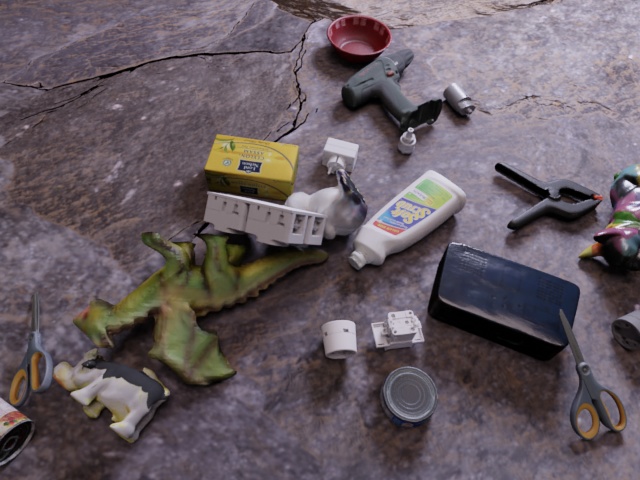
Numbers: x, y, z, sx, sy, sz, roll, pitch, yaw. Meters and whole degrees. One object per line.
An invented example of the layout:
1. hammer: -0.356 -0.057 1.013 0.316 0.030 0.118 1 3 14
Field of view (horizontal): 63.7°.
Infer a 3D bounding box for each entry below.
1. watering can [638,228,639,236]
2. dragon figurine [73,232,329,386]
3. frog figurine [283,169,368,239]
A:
1. watering can: 0.708 0.091 0.872 0.226 0.350 0.102 -25 -12 -18
2. dragon figurine: -0.179 0.110 0.839 0.410 0.246 0.120 4 -18 -14
3. frog figurine: 0.003 -0.048 0.953 0.158 0.121 0.140 -35 35 12
